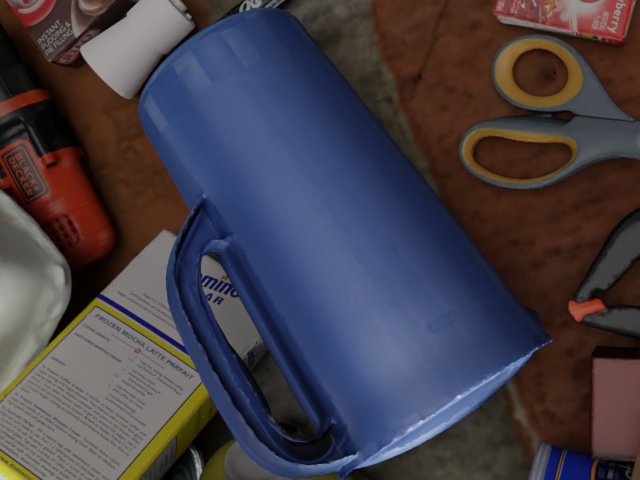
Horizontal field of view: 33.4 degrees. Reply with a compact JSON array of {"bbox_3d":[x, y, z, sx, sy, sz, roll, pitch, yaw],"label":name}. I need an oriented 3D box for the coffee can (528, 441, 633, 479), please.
[{"bbox_3d":[0.170,0.169,0.540,0.140,0.102,0.103,12,94,17],"label":"coffee can"}]

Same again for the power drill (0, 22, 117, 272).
[{"bbox_3d":[-0.242,-0.036,0.681,0.188,0.057,0.184,-27,91,17],"label":"power drill"}]

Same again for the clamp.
[{"bbox_3d":[0.218,0.015,0.558,0.171,0.039,0.120,-32,73,14],"label":"clamp"}]

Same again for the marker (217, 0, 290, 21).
[{"bbox_3d":[-0.031,-0.146,0.644,0.121,0.020,0.020,-36,80,15],"label":"marker"}]

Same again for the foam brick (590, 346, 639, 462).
[{"bbox_3d":[0.168,0.084,0.553,0.053,0.078,0.051,0,89,16],"label":"foam brick"}]

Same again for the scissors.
[{"bbox_3d":[0.170,-0.070,0.566,0.202,0.016,0.096,-4,82,28],"label":"scissors"}]

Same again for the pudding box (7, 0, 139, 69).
[{"bbox_3d":[-0.147,-0.177,0.669,0.113,0.039,0.090,-38,80,14],"label":"pudding box"}]

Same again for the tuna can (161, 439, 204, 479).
[{"bbox_3d":[-0.098,0.155,0.632,0.034,0.086,0.086,2,91,15],"label":"tuna can"}]

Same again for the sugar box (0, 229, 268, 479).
[{"bbox_3d":[-0.106,0.080,0.600,0.093,0.176,0.048,31,141,15],"label":"sugar box"}]

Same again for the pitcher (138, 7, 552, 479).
[{"bbox_3d":[-0.004,0.001,0.575,0.145,0.149,0.243,-37,77,14],"label":"pitcher"}]

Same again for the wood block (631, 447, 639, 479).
[{"bbox_3d":[0.199,0.074,0.458,0.091,0.090,0.206,20,72,4],"label":"wood block"}]

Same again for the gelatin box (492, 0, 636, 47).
[{"bbox_3d":[0.142,-0.158,0.585,0.073,0.030,0.089,16,95,16],"label":"gelatin box"}]
